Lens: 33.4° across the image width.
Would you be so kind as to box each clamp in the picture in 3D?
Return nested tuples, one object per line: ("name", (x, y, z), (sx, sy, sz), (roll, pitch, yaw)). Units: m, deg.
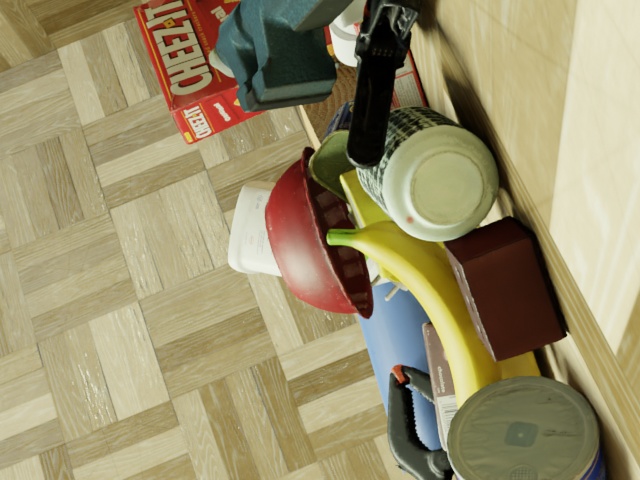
("clamp", (0.132, 0.204, 0.991), (0.036, 0.165, 0.210), (25, -140, -63))
("clamp", (0.040, -0.123, 0.730), (0.171, 0.039, 0.120), (-80, 8, -70))

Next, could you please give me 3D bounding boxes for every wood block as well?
("wood block", (0.039, -0.103, 1.096), (0.206, 0.091, 0.090), (70, 177, -68))

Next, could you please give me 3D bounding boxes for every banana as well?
("banana", (0.088, 0.057, 0.775), (0.198, 0.070, 0.037), (55, -139, -7))

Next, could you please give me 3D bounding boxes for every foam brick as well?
("foam brick", (0.122, 0.032, 0.710), (0.053, 0.051, 0.078), (-114, 1, -73))

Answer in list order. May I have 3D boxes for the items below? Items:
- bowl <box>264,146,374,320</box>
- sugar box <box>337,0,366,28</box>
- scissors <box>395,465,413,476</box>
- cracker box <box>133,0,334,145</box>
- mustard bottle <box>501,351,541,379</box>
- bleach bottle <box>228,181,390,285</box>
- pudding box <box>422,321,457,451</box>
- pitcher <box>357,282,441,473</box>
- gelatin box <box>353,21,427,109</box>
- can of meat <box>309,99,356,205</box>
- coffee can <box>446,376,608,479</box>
("bowl", (-0.006, 0.001, 0.945), (0.162, 0.055, 0.162), (-19, -90, -78))
("sugar box", (0.001, -0.265, 0.909), (0.176, 0.048, 0.093), (-118, 5, -46))
("scissors", (0.171, 0.261, 1.056), (0.202, 0.016, 0.096), (30, -167, 10))
("cracker box", (-0.077, -0.220, 1.150), (0.072, 0.213, 0.164), (68, 180, -59))
("mustard bottle", (0.155, 0.126, 0.857), (0.096, 0.058, 0.191), (-127, 14, -73))
("bleach bottle", (0.027, 0.007, 1.059), (0.068, 0.251, 0.102), (4, -82, -56))
("pudding box", (0.133, 0.123, 0.933), (0.089, 0.039, 0.113), (4, -103, -56))
("pitcher", (0.116, 0.106, 1.097), (0.243, 0.149, 0.144), (71, -165, 12))
("gelatin box", (0.059, -0.141, 0.893), (0.073, 0.030, 0.089), (-113, 1, -62))
("can of meat", (0.047, -0.068, 0.918), (0.102, 0.058, 0.084), (33, -151, -8))
("coffee can", (0.155, 0.181, 0.760), (0.103, 0.103, 0.140), (-113, 1, -52))
